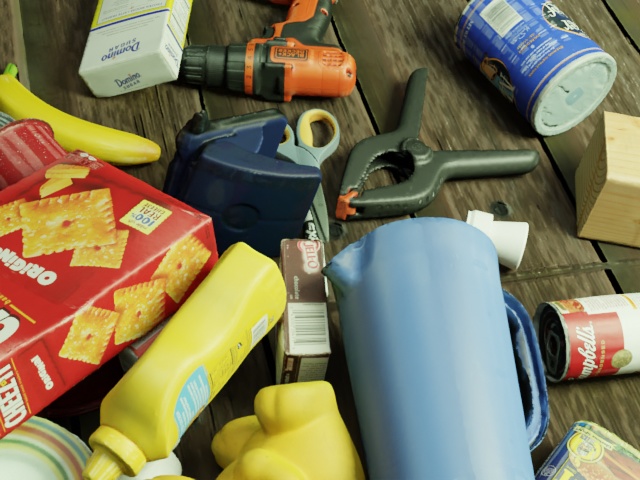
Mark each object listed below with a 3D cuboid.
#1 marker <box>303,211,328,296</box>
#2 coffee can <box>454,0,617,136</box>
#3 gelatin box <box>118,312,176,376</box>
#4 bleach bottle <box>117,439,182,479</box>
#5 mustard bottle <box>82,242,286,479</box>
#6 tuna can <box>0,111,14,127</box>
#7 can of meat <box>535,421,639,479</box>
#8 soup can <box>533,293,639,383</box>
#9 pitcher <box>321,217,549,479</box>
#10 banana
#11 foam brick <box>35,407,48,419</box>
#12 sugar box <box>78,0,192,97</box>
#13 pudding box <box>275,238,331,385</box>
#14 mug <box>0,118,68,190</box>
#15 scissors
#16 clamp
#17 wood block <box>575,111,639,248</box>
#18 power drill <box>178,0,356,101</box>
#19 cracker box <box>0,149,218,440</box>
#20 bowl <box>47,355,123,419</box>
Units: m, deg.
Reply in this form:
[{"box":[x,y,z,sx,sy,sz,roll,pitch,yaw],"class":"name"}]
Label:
[{"box":[-0.006,0.001,0.964,0.020,0.020,0.121,1,51,-7],"class":"marker"},{"box":[0.220,-0.191,1.099,0.102,0.103,0.140,-22,57,-24],"class":"coffee can"},{"box":[-0.119,0.091,0.829,0.030,0.089,0.073,31,53,27],"class":"gelatin box"},{"box":[-0.182,0.213,0.740,0.103,0.068,0.250,26,49,14],"class":"bleach bottle"},{"box":[-0.099,0.095,0.750,0.058,0.096,0.191,32,61,12],"class":"mustard bottle"},{"box":[-0.313,-0.079,0.975,0.086,0.034,0.086,4,51,-5],"class":"tuna can"},{"box":[0.212,0.198,0.812,0.102,0.057,0.083,35,52,18],"class":"can of meat"},{"box":[0.240,0.082,0.902,0.102,0.068,0.068,-4,52,-12],"class":"soup can"},{"box":[0.094,0.116,0.782,0.149,0.145,0.243,-13,54,8],"class":"pitcher"},{"box":[-0.246,-0.114,1.011,0.198,0.037,0.069,31,54,17],"class":"banana"},{"box":[-0.235,0.133,0.786,0.051,0.078,0.053,10,48,1],"class":"foam brick"},{"box":[-0.182,-0.225,1.088,0.093,0.048,0.176,-11,51,18],"class":"sugar box"},{"box":[-0.016,0.069,0.862,0.039,0.090,0.113,2,51,-5],"class":"pudding box"},{"box":[-0.254,-0.036,0.923,0.117,0.093,0.081,-45,71,-1],"class":"mug"},{"box":[-0.027,-0.065,0.996,0.096,0.016,0.201,6,39,5],"class":"scissors"},{"box":[0.088,-0.086,1.037,0.209,0.036,0.165,-28,59,-26],"class":"clamp"},{"box":[0.356,-0.043,1.006,0.206,0.091,0.090,10,50,0],"class":"wood block"},{"box":[-0.052,-0.223,1.118,0.184,0.057,0.187,5,52,-1],"class":"power drill"},{"box":[-0.206,0.028,0.784,0.164,0.072,0.213,27,48,34],"class":"cracker box"},{"box":[-0.212,0.061,0.863,0.162,0.055,0.162,4,50,-5],"class":"bowl"}]
